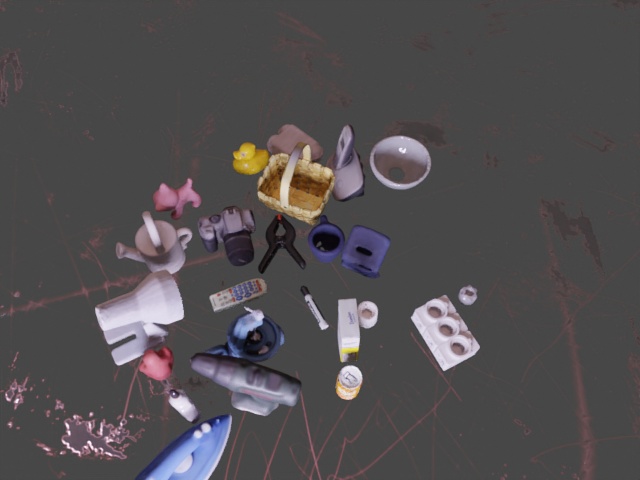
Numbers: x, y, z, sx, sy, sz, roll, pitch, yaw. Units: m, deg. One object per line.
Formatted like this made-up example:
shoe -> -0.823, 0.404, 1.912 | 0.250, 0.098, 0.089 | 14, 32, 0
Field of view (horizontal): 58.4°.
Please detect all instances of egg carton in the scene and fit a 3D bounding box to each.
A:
egg carton -> -0.071, -0.253, 1.592 | 0.150, 0.069, 0.107 | 37, 68, 16

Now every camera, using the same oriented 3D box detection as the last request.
camera -> -0.227, -0.006, 1.442 | 0.143, 0.101, 0.136 | -14, 64, -8

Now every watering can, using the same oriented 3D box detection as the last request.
watering can -> -0.398, 0.007, 1.378 | 0.173, 0.194, 0.100 | -41, 70, -20

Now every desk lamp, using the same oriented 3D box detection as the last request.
desk lamp -> -0.400, 0.172, 1.281 | 0.203, 0.213, 0.117 | -26, 66, -14

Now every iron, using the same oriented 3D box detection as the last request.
iron -> -0.282, 0.449, 1.181 | 0.118, 0.141, 0.259 | 36, 67, 16

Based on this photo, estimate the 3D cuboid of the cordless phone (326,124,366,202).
cordless phone -> 0.071, -0.201, 1.504 | 0.094, 0.185, 0.147 | -12, 63, -7

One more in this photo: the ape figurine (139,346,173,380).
ape figurine -> -0.373, 0.275, 1.297 | 0.078, 0.092, 0.076 | -19, 65, -11

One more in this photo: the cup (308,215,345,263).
cup -> 0.013, 0.005, 1.446 | 0.091, 0.095, 0.117 | -6, 63, -5

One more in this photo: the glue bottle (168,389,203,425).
glue bottle -> -0.295, 0.344, 1.218 | 0.078, 0.173, 0.037 | 40, 68, 18

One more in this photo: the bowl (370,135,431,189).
bowl -> 0.216, -0.200, 1.570 | 0.167, 0.075, 0.167 | 1, 63, -1

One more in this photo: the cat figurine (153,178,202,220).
cat figurine -> -0.377, -0.113, 1.484 | 0.128, 0.118, 0.067 | -39, 70, -19

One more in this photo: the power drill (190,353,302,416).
power drill -> -0.153, 0.309, 1.220 | 0.229, 0.208, 0.075 | 12, 63, 5

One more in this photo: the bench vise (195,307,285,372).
bench vise -> -0.172, 0.232, 1.253 | 0.121, 0.220, 0.208 | 41, 69, 18

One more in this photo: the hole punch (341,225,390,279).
hole punch -> 0.115, 0.030, 1.439 | 0.108, 0.091, 0.101 | 22, 64, 10

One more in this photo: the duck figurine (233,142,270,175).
duck figurine -> -0.190, -0.233, 1.569 | 0.104, 0.086, 0.077 | -15, 64, -9
